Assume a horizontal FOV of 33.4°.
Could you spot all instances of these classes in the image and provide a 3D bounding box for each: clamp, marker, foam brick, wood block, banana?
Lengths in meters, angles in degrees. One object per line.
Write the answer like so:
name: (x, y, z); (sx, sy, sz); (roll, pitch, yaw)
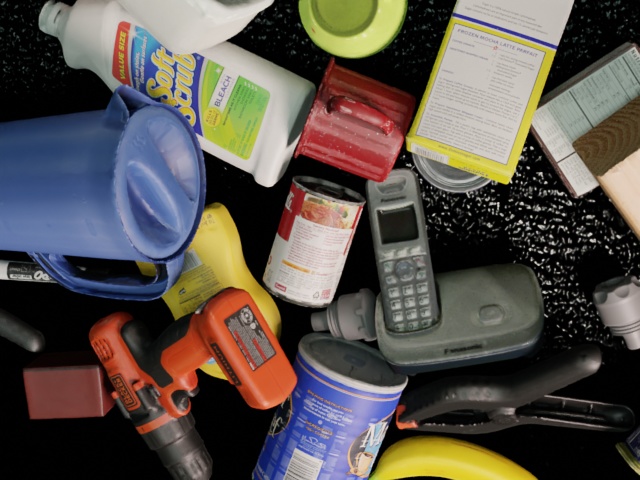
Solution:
clamp: (0.164, 0.137, 0.936); (0.210, 0.164, 0.036); (-6, 58, 17)
marker: (-0.254, 0.032, 1.024); (0.121, 0.020, 0.020); (4, 102, 8)
foam brick: (-0.237, 0.138, 1.027); (0.078, 0.053, 0.051); (-4, 101, 11)
wood block: (0.306, -0.015, 0.867); (0.091, 0.090, 0.206); (-36, 109, 13)
clamp: (-0.359, 0.073, 1.039); (0.120, 0.039, 0.171); (-40, 89, 8)
banana: (0.140, 0.222, 0.996); (0.198, 0.037, 0.070); (13, 111, 6)

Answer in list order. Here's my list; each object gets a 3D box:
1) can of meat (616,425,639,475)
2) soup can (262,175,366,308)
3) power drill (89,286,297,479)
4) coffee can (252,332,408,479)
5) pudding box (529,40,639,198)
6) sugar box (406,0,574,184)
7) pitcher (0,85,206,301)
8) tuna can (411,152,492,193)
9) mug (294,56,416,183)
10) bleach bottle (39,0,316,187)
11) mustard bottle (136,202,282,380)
can of meat: (0.329, 0.185, 0.941); (0.102, 0.057, 0.084); (36, 102, -15)
soup can: (-0.006, 0.001, 0.954); (0.068, 0.068, 0.102); (19, 105, 4)
power drill: (-0.110, 0.131, 0.951); (0.188, 0.057, 0.184); (-25, 98, 40)
coffee can: (0.008, 0.169, 0.970); (0.103, 0.102, 0.140); (21, 104, 4)
pudding box: (0.241, -0.102, 0.910); (0.113, 0.039, 0.090); (-33, 95, 12)
sugar box: (0.143, -0.145, 0.886); (0.093, 0.048, 0.176); (20, 83, 6)
pitcher: (-0.229, -0.037, 0.929); (0.243, 0.144, 0.149); (0, 70, 27)
tuna can: (0.122, -0.085, 0.933); (0.086, 0.033, 0.086); (2, 102, 8)
mug: (0.032, -0.101, 0.905); (0.081, 0.117, 0.093); (21, 84, -1)
bleach bottle: (-0.135, -0.143, 0.947); (0.251, 0.068, 0.103); (24, 107, 6)
mustard bottle: (-0.090, 0.068, 0.986); (0.096, 0.058, 0.191); (-25, 97, 17)
